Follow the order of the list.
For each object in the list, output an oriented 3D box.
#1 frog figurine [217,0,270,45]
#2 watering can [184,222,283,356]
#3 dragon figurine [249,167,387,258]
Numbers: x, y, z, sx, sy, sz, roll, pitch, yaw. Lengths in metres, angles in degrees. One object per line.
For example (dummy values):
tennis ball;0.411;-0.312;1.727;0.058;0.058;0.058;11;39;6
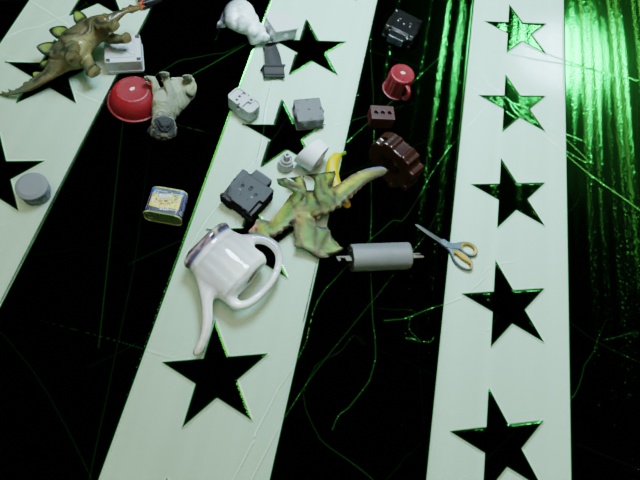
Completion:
frog figurine;-0.234;-0.705;1.672;0.160;0.120;0.139;27;25;10
watering can;-0.252;0.099;1.299;0.225;0.353;0.102;39;-25;10
dragon figurine;0.004;-0.072;1.431;0.411;0.243;0.122;-7;0;-7
